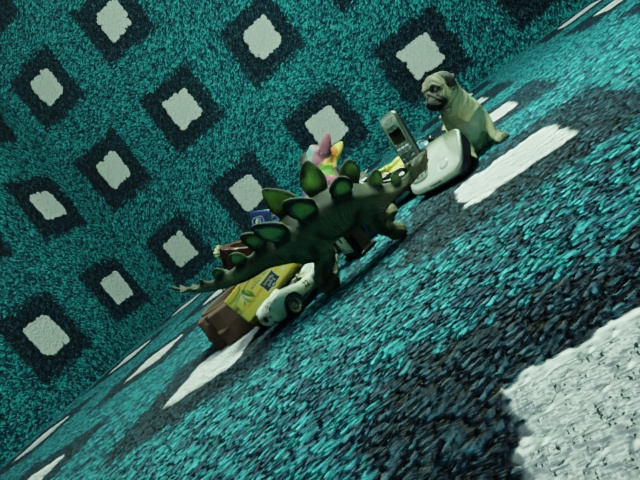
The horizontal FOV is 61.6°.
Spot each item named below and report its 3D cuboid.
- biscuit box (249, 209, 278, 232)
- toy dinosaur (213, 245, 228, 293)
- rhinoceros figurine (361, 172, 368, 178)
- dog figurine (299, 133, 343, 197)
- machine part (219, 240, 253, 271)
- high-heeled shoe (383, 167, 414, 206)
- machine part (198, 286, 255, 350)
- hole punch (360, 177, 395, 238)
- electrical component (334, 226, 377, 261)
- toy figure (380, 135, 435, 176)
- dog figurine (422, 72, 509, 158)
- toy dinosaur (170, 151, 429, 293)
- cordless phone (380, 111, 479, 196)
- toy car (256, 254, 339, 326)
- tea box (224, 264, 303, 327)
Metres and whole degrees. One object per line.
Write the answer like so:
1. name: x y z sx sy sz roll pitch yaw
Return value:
1. biscuit box: -0.080 -0.049 1.279 0.063 0.059 0.202 -1 7 34
2. toy dinosaur: -0.134 0.037 1.440 0.192 0.131 0.405 21 49 40
3. rhinoceros figurine: 0.106 -0.119 1.482 0.190 0.112 0.073 -52 27 -17
4. dog figurine: 0.029 -0.129 1.237 0.192 0.219 0.108 13 0 32
5. machine part: -0.131 0.027 1.183 0.179 0.056 0.179 -7 7 1
6. high-heeled shoe: 0.155 -0.097 1.271 0.145 0.086 0.248 -8 -18 -13
7. machine part: -0.167 0.140 1.200 0.201 0.087 0.201 -39 7 0
8. hole punch: 0.079 -0.053 1.123 0.142 0.115 0.092 -39 14 -6
9. electrical component: 0.044 -0.020 1.032 0.048 0.119 0.075 -41 5 -29
10. toy figure: 0.220 -0.169 1.294 0.180 0.082 0.089 -44 -25 12
11. dog figurine: 0.283 -0.262 1.121 0.121 0.190 0.172 -38 5 -2
12. toy dinosaur: -0.018 -0.015 0.893 0.471 0.198 0.105 -36 37 2
13. cordless phone: 0.207 -0.190 1.052 0.089 0.184 0.146 -37 4 -35
14. toy car: -0.036 0.086 0.987 0.202 0.056 0.073 -43 8 -39
15. tea box: -0.099 0.081 1.047 0.169 0.068 0.098 -51 -15 -9
